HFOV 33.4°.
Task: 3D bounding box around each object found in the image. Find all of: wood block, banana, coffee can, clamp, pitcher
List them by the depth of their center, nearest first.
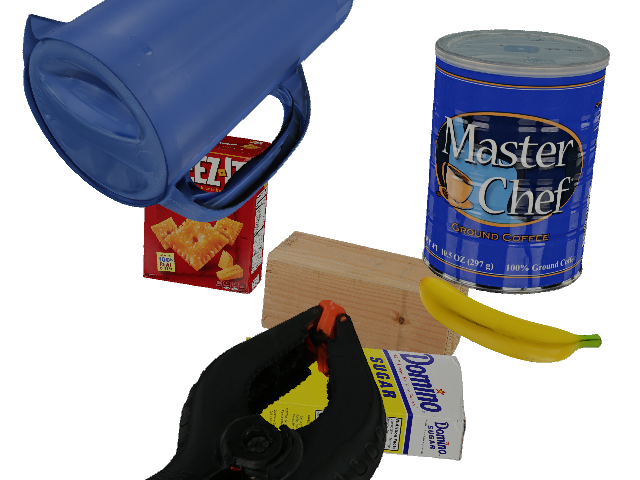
[{"bbox_3d":[-0.016,0.092,0.387,0.120,0.039,0.171,25,49,17],"label":"clamp"},{"bbox_3d":[0.118,-0.051,0.661,0.103,0.140,0.103,1,22,-1],"label":"coffee can"},{"bbox_3d":[-0.077,-0.135,0.770,0.145,0.149,0.242,19,49,34],"label":"pitcher"},{"bbox_3d":[0.158,0.076,0.997,0.198,0.037,0.069,21,15,37],"label":"banana"},{"bbox_3d":[0.049,0.064,1.165,0.206,0.091,0.090,13,22,16],"label":"wood block"}]

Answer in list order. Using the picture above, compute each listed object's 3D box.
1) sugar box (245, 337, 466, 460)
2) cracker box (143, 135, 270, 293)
[{"bbox_3d":[0.023,0.122,0.837,0.176,0.048,0.093,2,26,2],"label":"sugar box"},{"bbox_3d":[-0.163,-0.041,1.510,0.164,0.214,0.072,9,23,10],"label":"cracker box"}]
